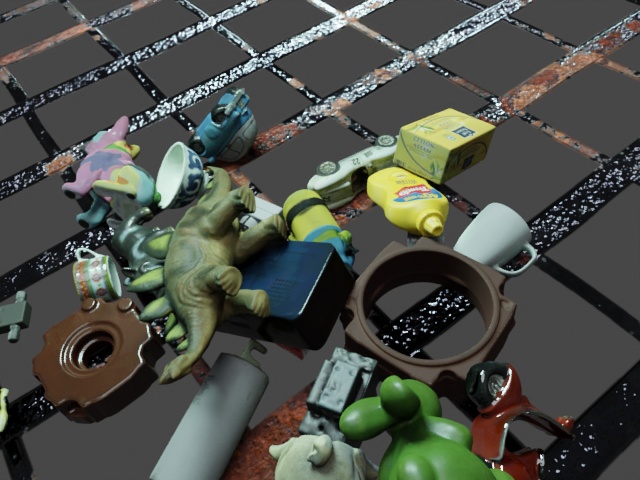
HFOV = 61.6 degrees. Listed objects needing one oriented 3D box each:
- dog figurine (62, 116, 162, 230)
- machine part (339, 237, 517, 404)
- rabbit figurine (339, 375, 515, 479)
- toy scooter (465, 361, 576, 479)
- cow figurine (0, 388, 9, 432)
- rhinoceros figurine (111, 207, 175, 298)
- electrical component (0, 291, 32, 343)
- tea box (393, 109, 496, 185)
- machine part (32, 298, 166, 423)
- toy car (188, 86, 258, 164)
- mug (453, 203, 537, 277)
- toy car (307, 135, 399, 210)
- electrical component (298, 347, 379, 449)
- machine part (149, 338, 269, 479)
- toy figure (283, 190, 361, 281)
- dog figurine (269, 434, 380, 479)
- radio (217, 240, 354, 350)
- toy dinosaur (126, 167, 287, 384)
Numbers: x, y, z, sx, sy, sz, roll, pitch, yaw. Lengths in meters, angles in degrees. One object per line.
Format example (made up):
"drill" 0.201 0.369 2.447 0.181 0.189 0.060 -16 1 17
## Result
"dog figurine" -0.361 -0.130 0.982 0.192 0.108 0.219 1 48 10
"machine part" 0.143 0.104 0.728 0.201 0.087 0.201 29 59 28
"rabbit figurine" 0.092 0.208 0.546 0.121 0.159 0.170 -42 25 14
"toy scooter" 0.223 0.236 0.605 0.135 0.075 0.184 16 75 -12
"cow figurine" -0.462 0.273 0.691 0.098 0.068 0.167 -3 51 -2
"rhinoceros figurine" -0.271 0.029 0.857 0.112 0.073 0.190 -34 54 -20
"electrical component" -0.490 0.123 0.843 0.063 0.021 0.094 -12 51 -1
"tea box" 0.213 -0.163 0.913 0.098 0.068 0.169 30 38 27
"machine part" -0.314 0.164 0.763 0.179 0.056 0.179 -4 52 5
"toy car" -0.171 -0.204 1.011 0.103 0.161 0.109 38 44 -19
"mug" 0.255 0.017 0.795 0.107 0.080 0.110 -39 64 -10
"toy car" 0.071 -0.117 0.927 0.202 0.073 0.056 -26 49 -13
"electrical component" 0.026 0.198 0.636 0.058 0.134 0.115 14 56 19
"machine part" -0.132 0.230 0.662 0.079 0.079 0.243 16 59 20
"toy figure" 0.002 -0.004 0.834 0.082 0.089 0.180 -16 48 -12
"dog figurine" -0.012 0.310 0.531 0.121 0.172 0.190 -2 42 20
"radio" -0.075 0.067 0.751 0.230 0.073 0.131 4 48 37
"toy dinosaur" -0.154 0.008 0.731 0.199 0.105 0.472 -22 33 20
